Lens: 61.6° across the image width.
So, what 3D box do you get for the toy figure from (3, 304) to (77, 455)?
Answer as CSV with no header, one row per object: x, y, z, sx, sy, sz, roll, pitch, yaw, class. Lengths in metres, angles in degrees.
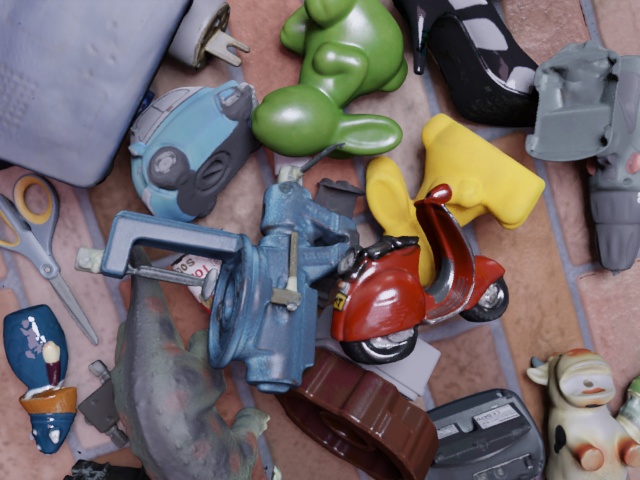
-0.290,0.147,0.567,0.058,0.064,0.154,-14,96,-27,toy figure

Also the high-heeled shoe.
0.174,-0.208,0.557,0.248,0.086,0.145,11,80,-32,high-heeled shoe

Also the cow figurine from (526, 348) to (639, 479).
0.287,0.207,0.590,0.085,0.127,0.194,-8,108,-3,cow figurine

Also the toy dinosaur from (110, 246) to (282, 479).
-0.127,0.173,0.515,0.131,0.192,0.404,-32,96,-3,toy dinosaur

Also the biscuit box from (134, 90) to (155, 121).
-0.266,-0.197,0.545,0.202,0.063,0.059,43,92,-5,biscuit box

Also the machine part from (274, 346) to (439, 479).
0.035,0.176,0.534,0.179,0.179,0.056,40,64,-5,machine part

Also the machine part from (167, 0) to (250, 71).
-0.182,-0.245,0.540,0.243,0.079,0.079,28,92,-4,machine part

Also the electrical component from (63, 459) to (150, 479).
-0.223,0.317,0.585,0.115,0.058,0.134,6,93,-2,electrical component

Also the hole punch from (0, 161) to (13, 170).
-0.339,-0.112,0.524,0.142,0.116,0.092,-16,103,-2,hole punch

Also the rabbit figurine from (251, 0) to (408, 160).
0.004,-0.145,0.541,0.159,0.121,0.170,42,74,-26,rabbit figurine

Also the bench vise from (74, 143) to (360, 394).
-0.084,0.016,0.481,0.240,0.129,0.223,12,77,-20,bench vise

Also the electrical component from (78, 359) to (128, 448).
-0.231,0.179,0.592,0.063,0.021,0.094,-39,96,0,electrical component

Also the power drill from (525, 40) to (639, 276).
0.286,-0.087,0.537,0.207,0.086,0.232,12,84,-40,power drill

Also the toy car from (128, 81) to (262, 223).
-0.135,-0.099,0.543,0.103,0.109,0.161,35,82,14,toy car

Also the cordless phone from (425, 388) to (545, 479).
0.185,0.273,0.608,0.147,0.089,0.184,-19,106,-3,cordless phone

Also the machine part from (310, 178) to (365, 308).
-0.001,-0.002,0.588,0.084,0.039,0.138,24,93,0,machine part

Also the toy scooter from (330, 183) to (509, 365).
0.086,0.025,0.483,0.184,0.075,0.135,-16,100,-20,toy scooter

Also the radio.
-0.204,-0.164,0.455,0.131,0.073,0.229,25,91,-20,radio

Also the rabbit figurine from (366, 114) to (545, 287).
0.120,-0.031,0.559,0.162,0.122,0.173,28,111,-7,rabbit figurine
